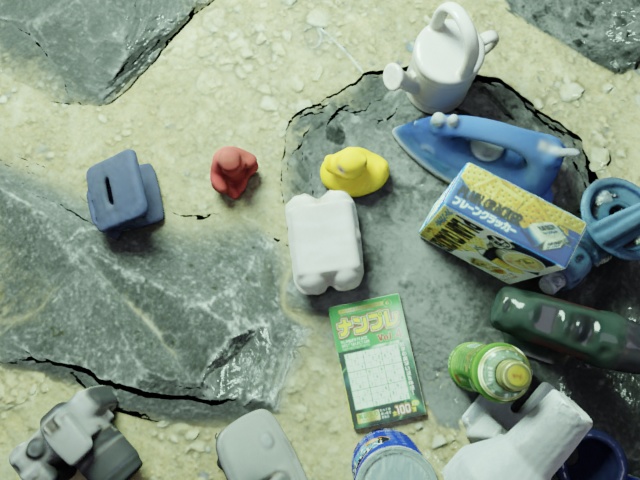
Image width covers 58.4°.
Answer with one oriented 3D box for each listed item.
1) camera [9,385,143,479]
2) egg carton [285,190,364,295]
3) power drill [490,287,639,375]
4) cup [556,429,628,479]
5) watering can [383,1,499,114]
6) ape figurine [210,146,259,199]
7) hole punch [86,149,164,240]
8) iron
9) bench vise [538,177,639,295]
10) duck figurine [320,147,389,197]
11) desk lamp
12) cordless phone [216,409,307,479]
[{"bbox_3d":[-0.324,0.293,0.781,0.143,0.101,0.137,-45,83,-6],"label":"camera"},{"bbox_3d":[0.008,0.003,0.838,0.107,0.069,0.150,-9,81,0],"label":"egg carton"},{"bbox_3d":[0.325,0.123,0.744,0.229,0.208,0.076,18,82,4],"label":"power drill"},{"bbox_3d":[0.340,0.287,0.775,0.117,0.095,0.092,44,84,7],"label":"cup"},{"bbox_3d":[0.176,-0.256,0.814,0.101,0.194,0.173,42,84,7],"label":"watering can"},{"bbox_3d":[-0.131,-0.109,0.847,0.078,0.092,0.076,-20,81,-2],"label":"ape figurine"},{"bbox_3d":[-0.294,-0.066,0.843,0.101,0.091,0.108,-15,81,-1],"label":"hole punch"},{"bbox_3d":[0.232,-0.138,0.821,0.258,0.141,0.119,18,82,4],"label":"iron"},{"bbox_3d":[0.391,-0.001,0.757,0.121,0.220,0.207,30,83,6],"label":"bench vise"},{"bbox_3d":[0.052,-0.109,0.847,0.104,0.086,0.077,1,81,1],"label":"duck figurine"},{"bbox_3d":[0.245,0.255,0.722,0.118,0.213,0.203,38,83,7],"label":"desk lamp"},{"bbox_3d":[-0.081,0.304,0.733,0.094,0.185,0.147,-31,81,-4],"label":"cordless phone"}]
